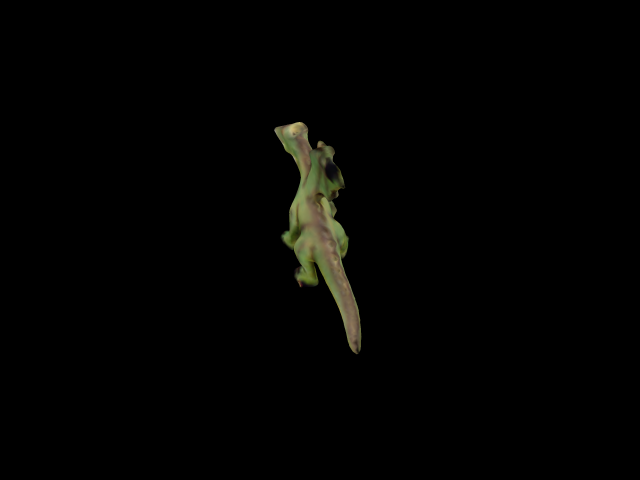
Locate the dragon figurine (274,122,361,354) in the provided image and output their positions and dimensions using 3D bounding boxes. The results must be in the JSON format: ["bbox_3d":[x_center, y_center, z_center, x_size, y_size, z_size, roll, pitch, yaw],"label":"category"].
[{"bbox_3d":[0.003,-0.043,0.850,0.122,0.419,0.237,-16,-38,-12],"label":"dragon figurine"}]
